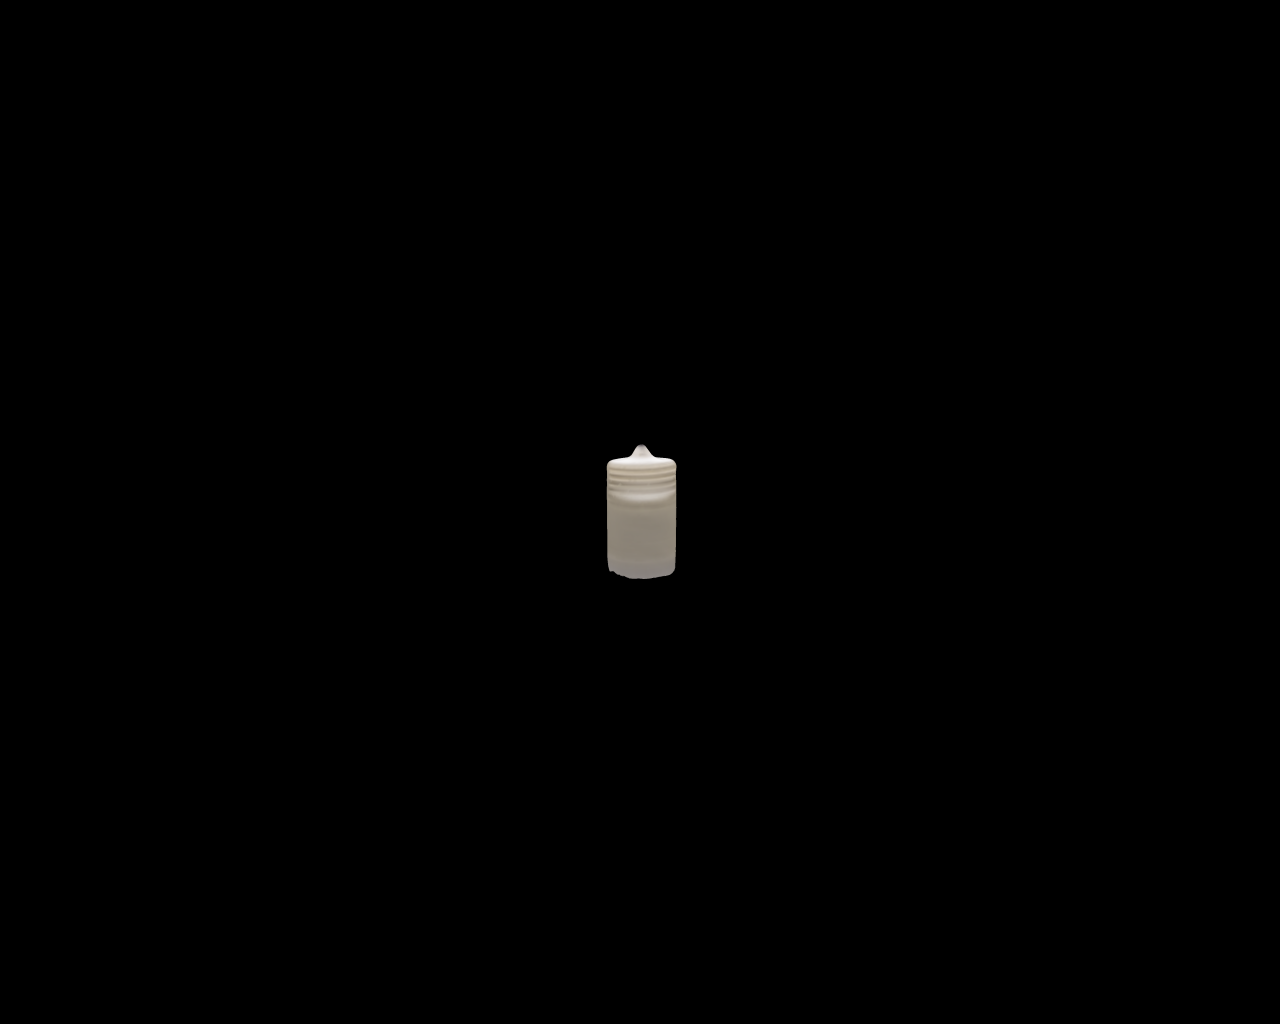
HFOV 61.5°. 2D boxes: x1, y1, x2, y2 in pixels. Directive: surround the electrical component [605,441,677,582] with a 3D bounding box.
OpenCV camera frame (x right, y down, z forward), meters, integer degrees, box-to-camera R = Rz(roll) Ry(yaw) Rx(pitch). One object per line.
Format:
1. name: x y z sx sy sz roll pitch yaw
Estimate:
1. electrical component: 0.001 -0.003 0.650 0.043 0.080 0.043 0 14 0
